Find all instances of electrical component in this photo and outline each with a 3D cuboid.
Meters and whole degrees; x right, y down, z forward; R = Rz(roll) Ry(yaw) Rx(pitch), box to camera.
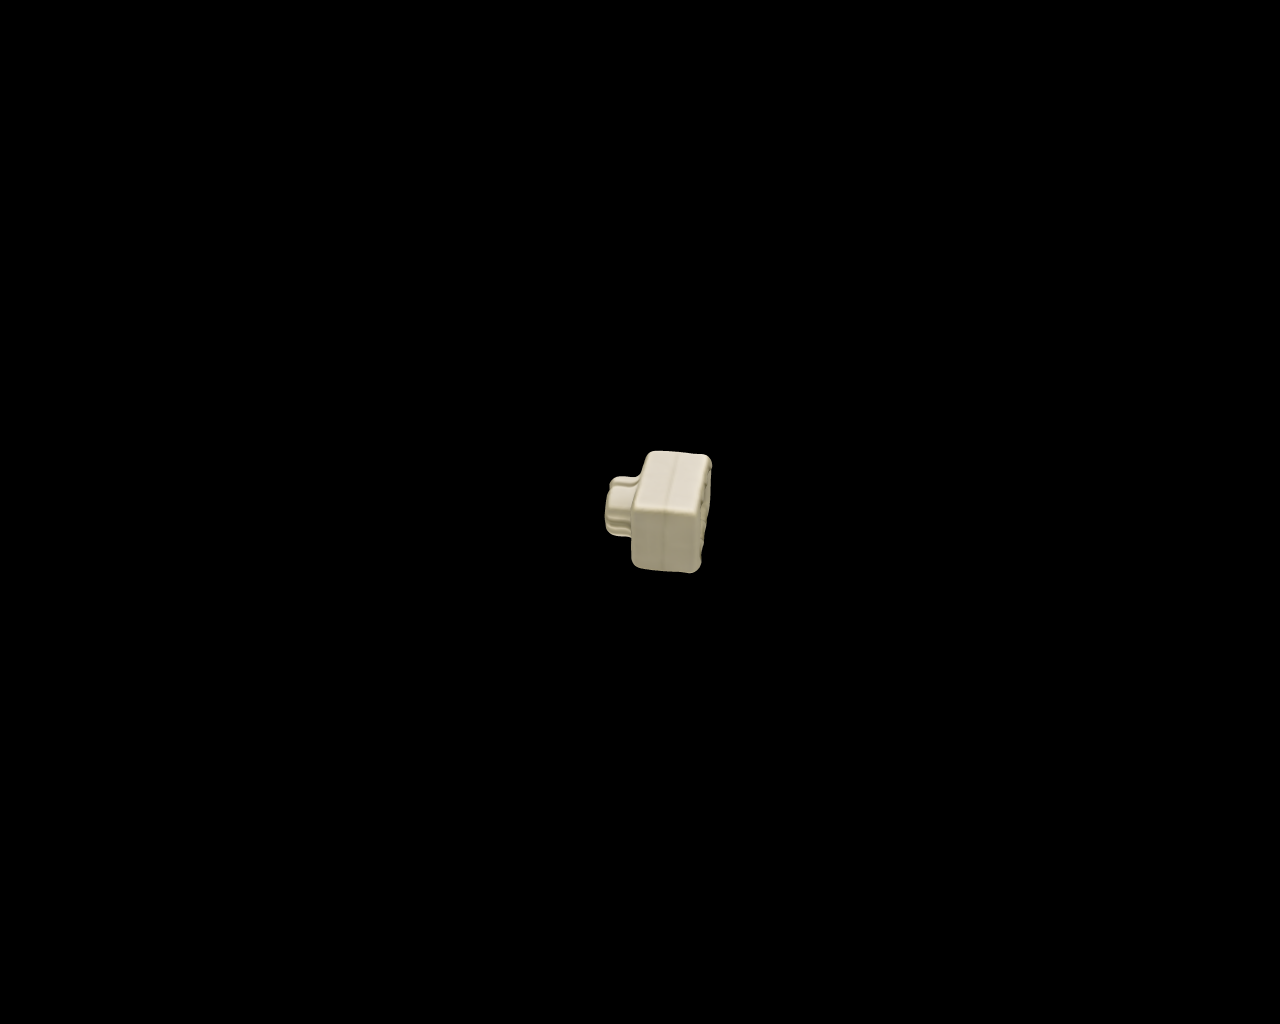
[{"bbox_3d":[0.001,-0.003,0.650,0.077,0.047,0.066,6,37,8],"label":"electrical component"}]
